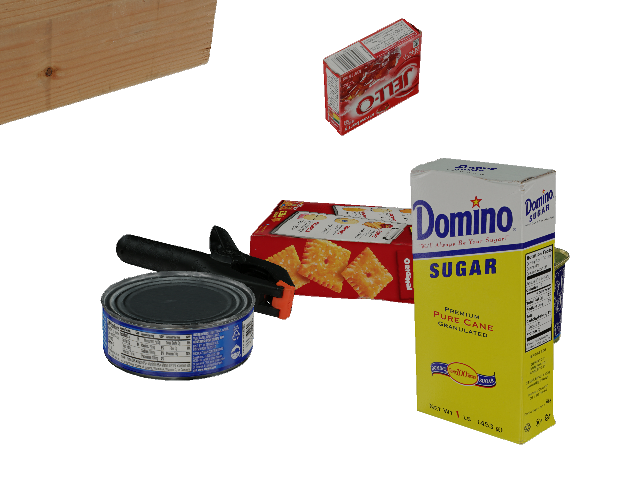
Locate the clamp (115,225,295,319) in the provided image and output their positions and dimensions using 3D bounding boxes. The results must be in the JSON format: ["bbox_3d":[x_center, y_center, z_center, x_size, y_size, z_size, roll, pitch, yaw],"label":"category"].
[{"bbox_3d":[-0.080,0.023,0.927,0.172,0.039,0.120,23,27,31],"label":"clamp"}]

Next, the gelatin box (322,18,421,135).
[{"bbox_3d":[0.046,-0.142,0.926,0.089,0.030,0.073,-30,-32,-19],"label":"gelatin box"}]

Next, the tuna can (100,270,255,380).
[{"bbox_3d":[-0.080,0.047,0.601,0.086,0.034,0.086,2,18,-1],"label":"tuna can"}]

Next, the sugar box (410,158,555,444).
[{"bbox_3d":[0.107,0.038,0.709,0.094,0.176,0.048,10,22,44],"label":"sugar box"}]

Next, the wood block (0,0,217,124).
[{"bbox_3d":[-0.191,-0.173,0.844,0.205,0.091,0.090,-24,54,-36],"label":"wood block"}]

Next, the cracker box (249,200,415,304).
[{"bbox_3d":[0.044,0.012,1.149,0.214,0.072,0.164,5,15,8],"label":"cracker box"}]

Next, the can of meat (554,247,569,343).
[{"bbox_3d":[0.176,0.047,0.992,0.102,0.084,0.057,14,25,36],"label":"can of meat"}]
